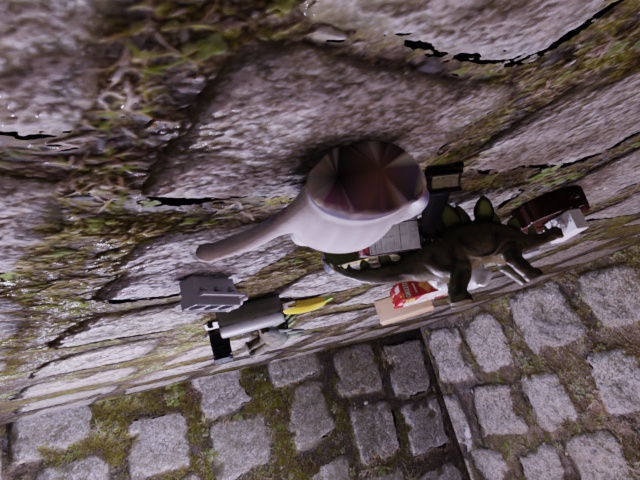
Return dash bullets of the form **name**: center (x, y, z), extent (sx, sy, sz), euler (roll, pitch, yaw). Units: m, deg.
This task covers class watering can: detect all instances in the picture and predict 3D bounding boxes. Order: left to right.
- **watering can**: center (0.002, -0.036, 0.706), extent (0.349, 0.105, 0.220), euler (-12, -18, -15)

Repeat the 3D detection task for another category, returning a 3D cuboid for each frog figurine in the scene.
- **frog figurine**: center (0.342, 0.076, 1.290), extent (0.121, 0.137, 0.162), euler (36, 5, -32)
